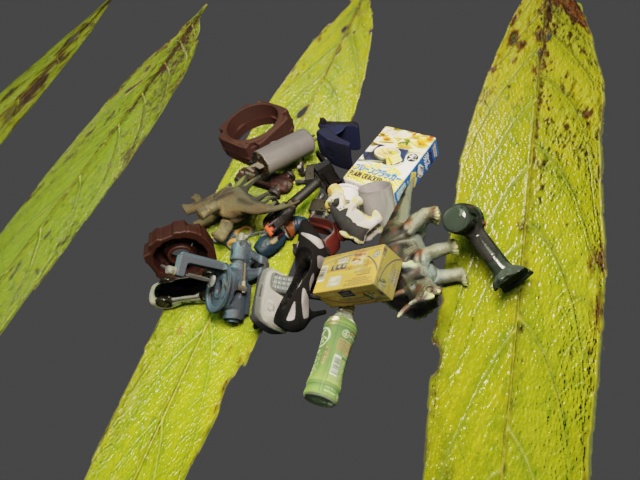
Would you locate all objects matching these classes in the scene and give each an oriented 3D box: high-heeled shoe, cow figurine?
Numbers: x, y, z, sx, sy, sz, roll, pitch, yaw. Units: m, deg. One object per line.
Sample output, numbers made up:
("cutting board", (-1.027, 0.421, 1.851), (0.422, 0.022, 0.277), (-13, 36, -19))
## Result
("high-heeled shoe", (-0.056, 0.073, 1.155), (0.086, 0.145, 0.248), (-28, 69, 45))
("cow figurine", (0.061, -0.058, 1.260), (0.098, 0.068, 0.167), (-39, 64, -21))

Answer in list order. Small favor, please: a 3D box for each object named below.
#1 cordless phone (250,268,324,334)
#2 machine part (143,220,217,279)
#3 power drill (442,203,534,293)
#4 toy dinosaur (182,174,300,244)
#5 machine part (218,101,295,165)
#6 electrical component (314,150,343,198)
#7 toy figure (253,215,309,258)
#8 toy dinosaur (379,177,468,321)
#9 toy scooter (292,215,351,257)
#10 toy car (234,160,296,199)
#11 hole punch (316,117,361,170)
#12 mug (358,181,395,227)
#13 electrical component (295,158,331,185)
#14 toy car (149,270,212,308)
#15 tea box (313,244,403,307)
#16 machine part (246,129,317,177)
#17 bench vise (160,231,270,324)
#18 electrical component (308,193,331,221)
("cordless phone", (-0.057, 0.144, 1.210), (0.184, 0.088, 0.147), (6, 51, 1))
("machine part", (-0.349, 0.029, 1.347), (0.179, 0.179, 0.056), (-21, 45, 2))
("power drill", (0.351, 0.006, 1.124), (0.086, 0.232, 0.207), (-37, 66, 23))
("toy dinosaur", (-0.225, -0.092, 1.407), (0.198, 0.104, 0.472), (-41, 32, -21))
("machine part", (-0.196, -0.334, 1.657), (0.202, 0.087, 0.201), (28, 64, 34))
("electrical component", (0.010, -0.179, 1.427), (0.048, 0.074, 0.119), (-33, 78, -10))
("toy figure", (-0.096, -0.015, 1.360), (0.154, 0.057, 0.064), (-39, 29, -12))
("toy dinosaur", (0.197, 0.021, 1.194), (0.192, 0.131, 0.405), (-19, 41, 3))
("toy scooter", (-0.003, -0.004, 1.309), (0.184, 0.075, 0.135), (-42, 51, -22))
("toy car", (-0.162, -0.178, 1.534), (0.202, 0.053, 0.089), (22, 64, 32))
("hole punch", (0.047, -0.259, 1.478), (0.116, 0.142, 0.092), (5, 61, 14))
("mug", (0.133, -0.082, 1.304), (0.081, 0.107, 0.110), (-23, 22, -27))
("electrical component", (-0.019, -0.194, 1.498), (0.102, 0.045, 0.078), (-3, 49, 18))
("toy car", (-0.326, 0.124, 1.331), (0.202, 0.056, 0.073), (-9, 54, 9))
("tea box", (0.077, 0.077, 1.104), (0.170, 0.068, 0.098), (-12, 47, 44))
("machine part", (-0.099, -0.240, 1.471), (0.243, 0.079, 0.079), (-33, 46, -28))
("bench vise", (-0.235, 0.072, 1.237), (0.129, 0.240, 0.223), (-5, 71, 55))
("electrical component", (0.005, -0.086, 1.412), (0.063, 0.021, 0.094), (6, 52, 24))
